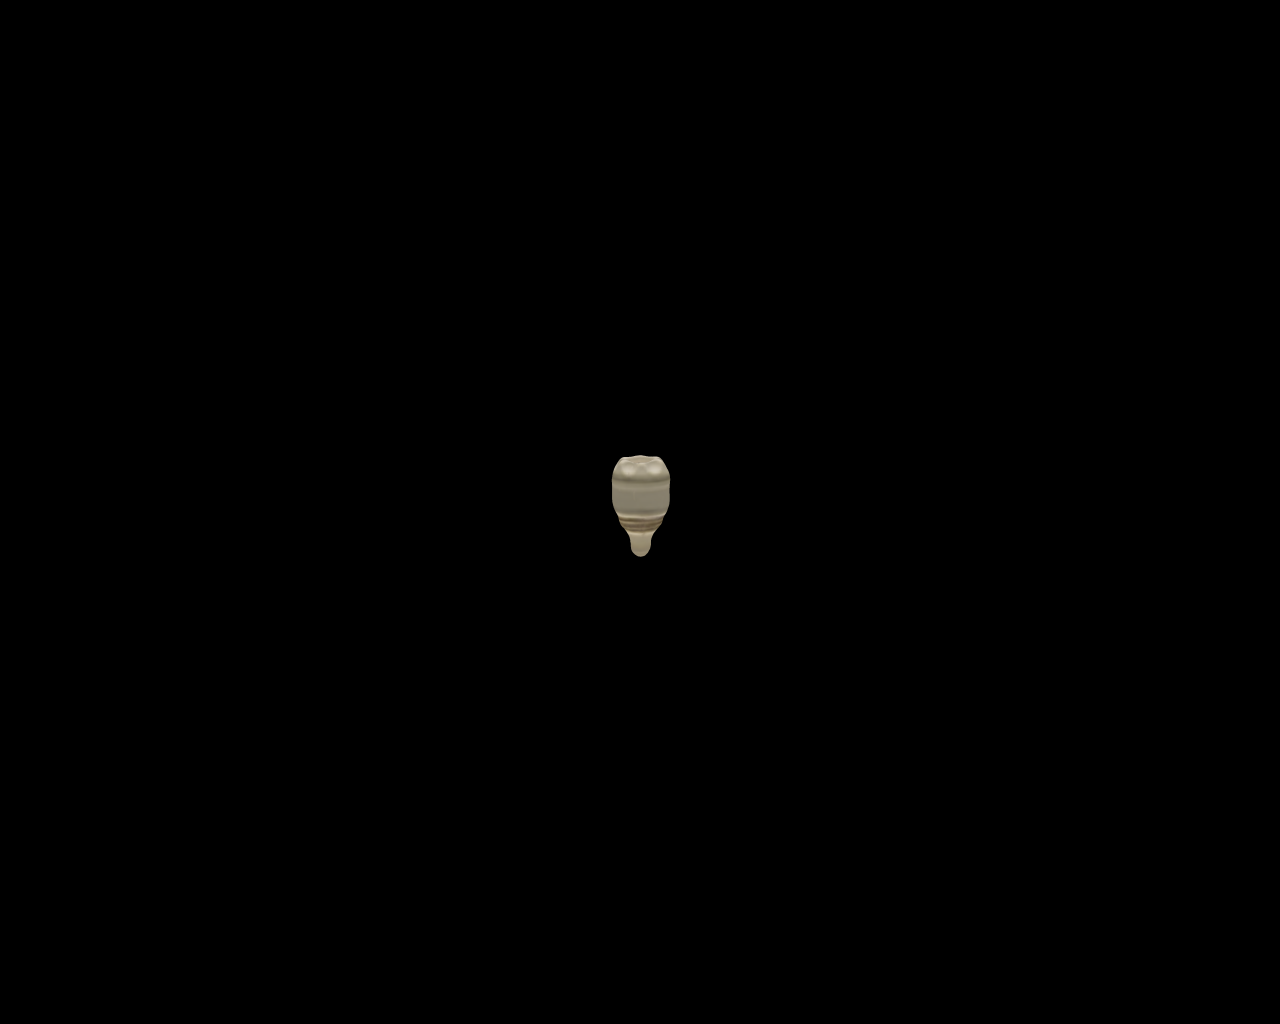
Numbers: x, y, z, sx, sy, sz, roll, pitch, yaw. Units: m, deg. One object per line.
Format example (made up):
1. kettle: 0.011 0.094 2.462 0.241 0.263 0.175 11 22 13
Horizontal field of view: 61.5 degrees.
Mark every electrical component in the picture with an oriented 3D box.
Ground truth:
1. electrical component: 0.001 -0.003 0.650 0.035 0.061 0.035 0 11 0
